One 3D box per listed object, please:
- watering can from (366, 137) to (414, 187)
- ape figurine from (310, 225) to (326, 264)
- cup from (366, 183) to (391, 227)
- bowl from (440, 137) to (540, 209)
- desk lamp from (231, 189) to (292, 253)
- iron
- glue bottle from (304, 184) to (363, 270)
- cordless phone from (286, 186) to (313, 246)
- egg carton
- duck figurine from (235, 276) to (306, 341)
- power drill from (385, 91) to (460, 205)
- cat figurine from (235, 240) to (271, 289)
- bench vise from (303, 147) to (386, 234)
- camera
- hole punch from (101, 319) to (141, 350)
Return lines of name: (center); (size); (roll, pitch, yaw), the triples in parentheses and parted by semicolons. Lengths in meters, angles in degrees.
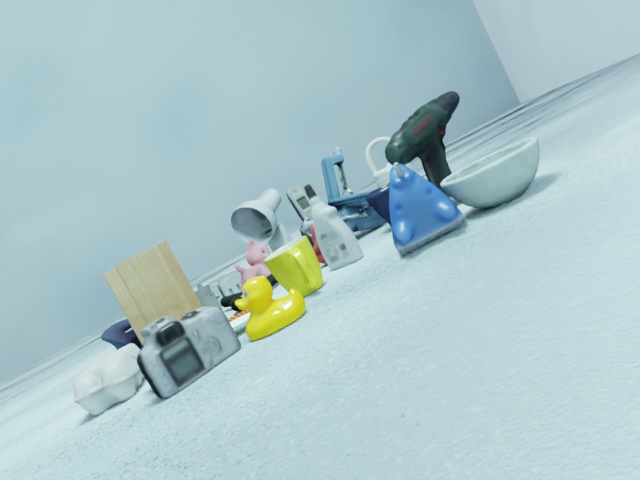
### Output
watering can: (0.187, -0.168, 1.434); (0.101, 0.194, 0.172); (-30, 6, -17)
ape figurine: (0.011, 0.004, 1.229); (0.078, 0.092, 0.076); (-29, 6, -12)
cup: (0.154, -0.073, 1.233); (0.092, 0.095, 0.117); (-29, 6, -10)
bowl: (0.287, -0.098, 0.933); (0.167, 0.075, 0.167); (-27, 6, 3)
desk lamp: (-0.129, -0.031, 1.592); (0.117, 0.213, 0.204); (-24, 7, 31)
iron: (0.154, -0.071, 0.975); (0.118, 0.141, 0.258); (-27, 6, 8)
glue bottle: (0.015, -0.030, 1.107); (0.078, 0.173, 0.037); (-23, 8, 39)
cordless phone: (-0.002, -0.075, 1.528); (0.148, 0.185, 0.094); (-33, 8, -41)
egg carton: (-0.353, 0.236, 0.980); (0.107, 0.069, 0.150); (-28, 6, -4)
duck figurine: (-0.081, 0.095, 0.880); (0.104, 0.086, 0.077); (-27, 6, 8)
power drill: (0.241, -0.175, 1.157); (0.230, 0.208, 0.075); (-31, 7, -32)
cat figurine: (-0.161, 0.059, 1.420); (0.067, 0.118, 0.128); (-22, 8, 42)
bench vise: (0.045, -0.099, 1.346); (0.208, 0.220, 0.121); (-32, 8, -39)
camera: (-0.219, 0.160, 0.873); (0.143, 0.101, 0.136); (-32, 7, -34)
hole punch: (-0.447, 0.230, 1.372); (0.101, 0.091, 0.109); (-24, 7, 30)
